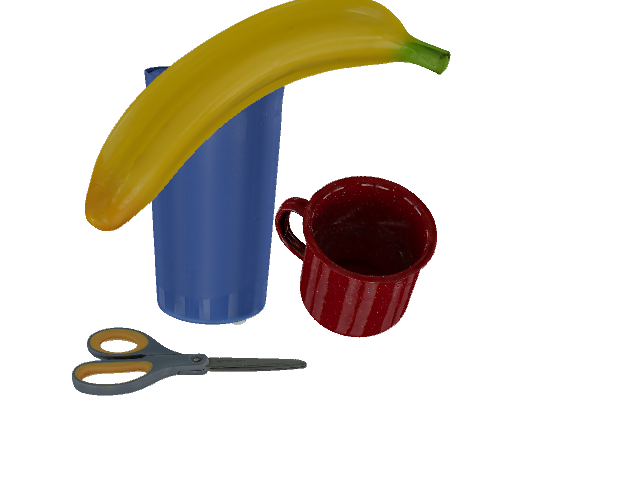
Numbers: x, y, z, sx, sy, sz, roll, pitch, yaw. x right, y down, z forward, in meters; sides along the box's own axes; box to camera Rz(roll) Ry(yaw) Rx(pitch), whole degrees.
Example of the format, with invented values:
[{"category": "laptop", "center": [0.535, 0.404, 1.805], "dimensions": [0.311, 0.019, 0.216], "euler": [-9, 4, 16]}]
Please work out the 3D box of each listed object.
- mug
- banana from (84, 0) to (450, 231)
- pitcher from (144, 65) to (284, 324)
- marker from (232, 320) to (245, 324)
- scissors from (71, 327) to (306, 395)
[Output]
[{"category": "mug", "center": [0.018, 0.010, 0.759], "dimensions": [0.117, 0.093, 0.081], "euler": [26, -37, 12]}, {"category": "banana", "center": [-0.035, -0.074, 0.514], "dimensions": [0.197, 0.070, 0.037], "euler": [-28, -34, -16]}, {"category": "pitcher", "center": [-0.098, -0.050, 1.041], "dimensions": [0.149, 0.243, 0.145], "euler": [-2, 15, -17]}, {"category": "marker", "center": [-0.102, 0.041, 1.210], "dimensions": [0.020, 0.121, 0.020], "euler": [-5, 30, 3]}, {"category": "scissors", "center": [-0.122, 0.101, 0.956], "dimensions": [0.201, 0.016, 0.096], "euler": [-7, 32, -18]}]
